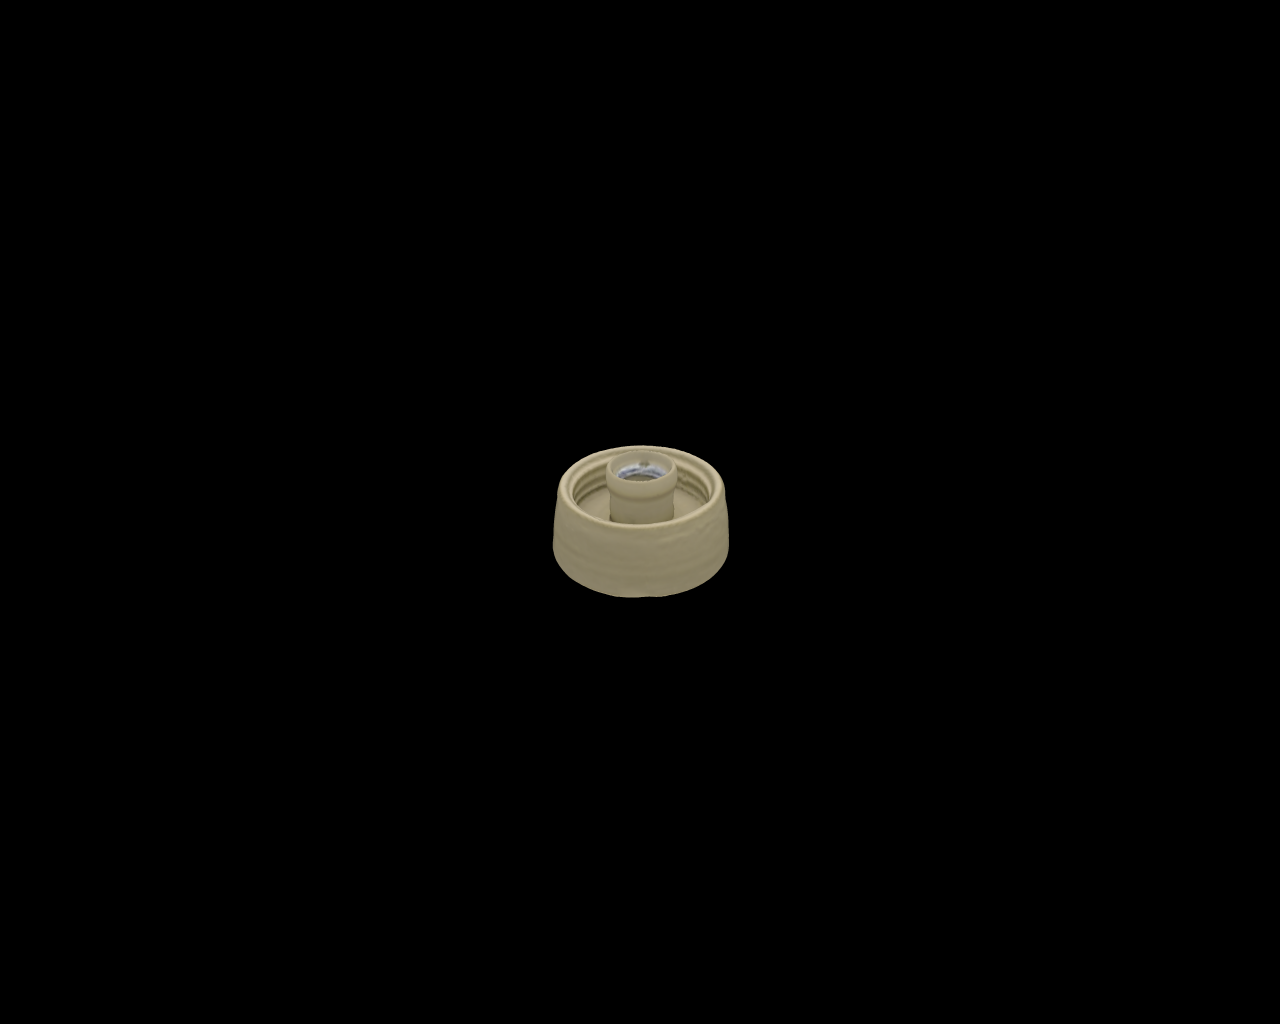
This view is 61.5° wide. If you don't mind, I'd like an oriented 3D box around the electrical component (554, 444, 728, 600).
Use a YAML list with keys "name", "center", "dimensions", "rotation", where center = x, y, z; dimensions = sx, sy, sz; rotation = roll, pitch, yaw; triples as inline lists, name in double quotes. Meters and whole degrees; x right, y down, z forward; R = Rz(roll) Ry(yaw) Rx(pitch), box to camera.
- name: "electrical component"
  center: [0.001, -0.003, 0.650]
  dimensions: [0.108, 0.060, 0.108]
  rotation: [0, 31, 0]
